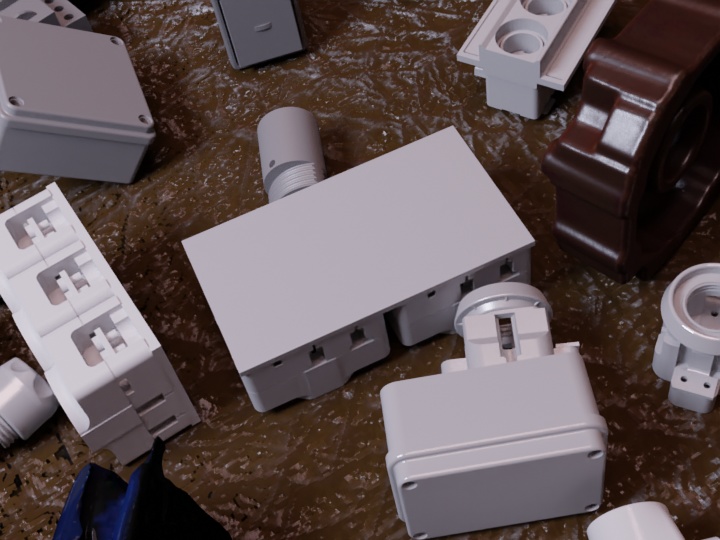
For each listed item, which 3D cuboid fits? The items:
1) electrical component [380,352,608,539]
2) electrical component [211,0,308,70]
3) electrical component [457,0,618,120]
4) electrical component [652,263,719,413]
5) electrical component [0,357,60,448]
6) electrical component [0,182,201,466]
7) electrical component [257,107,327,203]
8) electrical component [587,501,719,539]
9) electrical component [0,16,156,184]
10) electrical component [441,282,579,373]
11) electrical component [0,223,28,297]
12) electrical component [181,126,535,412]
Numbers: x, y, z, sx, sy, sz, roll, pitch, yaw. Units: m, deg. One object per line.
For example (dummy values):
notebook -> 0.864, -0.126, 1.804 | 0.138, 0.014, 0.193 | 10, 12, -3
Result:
electrical component -> 0.071, 0.096, 0.574 | 0.113, 0.078, 0.057 | -10, 51, 2
electrical component -> -0.080, -0.204, 0.801 | 0.062, 0.096, 0.061 | -17, 55, -3
electrical component -> 0.132, -0.171, 0.764 | 0.079, 0.063, 0.121 | 21, 60, 22
electrical component -> 0.199, 0.033, 0.611 | 0.058, 0.057, 0.078 | 15, 58, 19
electrical component -> -0.216, 0.087, 0.648 | 0.043, 0.043, 0.062 | 33, 66, 28
electrical component -> -0.168, 0.034, 0.649 | 0.062, 0.089, 0.150 | -31, 56, -13
electrical component -> -0.045, -0.067, 0.730 | 0.043, 0.043, 0.081 | -11, 54, 1
electrical component -> 0.163, 0.156, 0.536 | 0.079, 0.044, 0.077 | -13, 54, -1
electrical component -> -0.213, -0.119, 0.758 | 0.109, 0.056, 0.108 | 4, 45, -35
electrical component -> 0.085, 0.044, 0.621 | 0.078, 0.058, 0.057 | -7, 57, 5
electrical component -> -0.239, -0.012, 0.724 | 0.040, 0.040, 0.078 | 29, 63, 26
electrical component -> 0.000, 0.000, 0.664 | 0.186, 0.060, 0.105 | -24, 55, -8
